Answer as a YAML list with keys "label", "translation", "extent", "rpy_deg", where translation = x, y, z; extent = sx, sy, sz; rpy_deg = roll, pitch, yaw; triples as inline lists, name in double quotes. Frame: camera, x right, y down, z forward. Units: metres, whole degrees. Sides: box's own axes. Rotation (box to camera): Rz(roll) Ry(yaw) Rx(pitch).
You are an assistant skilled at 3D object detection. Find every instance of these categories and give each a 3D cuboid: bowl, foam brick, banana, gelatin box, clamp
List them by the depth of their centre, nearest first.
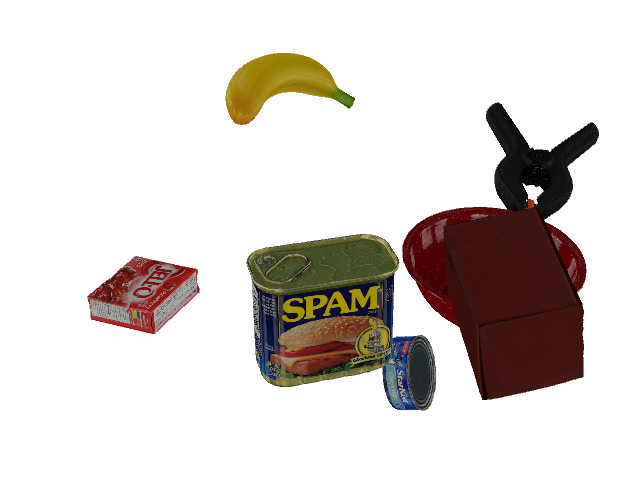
- label: "foam brick"
  translation: [0.095, 0.030, 0.528]
  extent: [0.051, 0.053, 0.078]
  rpy_deg: [-11, 40, 0]
- label: "bowl"
  translation: [0.151, 0.035, 0.953]
  extent: [0.162, 0.055, 0.162]
  rpy_deg: [1, 35, -1]
- label: "banana"
  translation: [-0.037, -0.144, 0.981]
  extent: [0.070, 0.037, 0.197]
  rpy_deg: [37, 29, 20]
- label: "gelatin box"
  translation: [-0.171, 0.051, 1.039]
  extent: [0.073, 0.030, 0.089]
  rpy_deg: [11, 31, 22]
- label: "clamp"
  translation: [0.214, -0.082, 1.106]
  extent: [0.120, 0.039, 0.171]
  rpy_deg: [15, 45, 16]

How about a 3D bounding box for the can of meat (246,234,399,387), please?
- label: "can of meat"
  translation: [0.002, 0.050, 0.748]
  extent: [0.102, 0.084, 0.057]
  rpy_deg: [-8, 31, -13]

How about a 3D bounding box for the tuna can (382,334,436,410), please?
- label: "tuna can"
  translation: [0.102, 0.152, 1.222]
  extent: [0.034, 0.086, 0.086]
  rpy_deg: [-5, -2, 26]
